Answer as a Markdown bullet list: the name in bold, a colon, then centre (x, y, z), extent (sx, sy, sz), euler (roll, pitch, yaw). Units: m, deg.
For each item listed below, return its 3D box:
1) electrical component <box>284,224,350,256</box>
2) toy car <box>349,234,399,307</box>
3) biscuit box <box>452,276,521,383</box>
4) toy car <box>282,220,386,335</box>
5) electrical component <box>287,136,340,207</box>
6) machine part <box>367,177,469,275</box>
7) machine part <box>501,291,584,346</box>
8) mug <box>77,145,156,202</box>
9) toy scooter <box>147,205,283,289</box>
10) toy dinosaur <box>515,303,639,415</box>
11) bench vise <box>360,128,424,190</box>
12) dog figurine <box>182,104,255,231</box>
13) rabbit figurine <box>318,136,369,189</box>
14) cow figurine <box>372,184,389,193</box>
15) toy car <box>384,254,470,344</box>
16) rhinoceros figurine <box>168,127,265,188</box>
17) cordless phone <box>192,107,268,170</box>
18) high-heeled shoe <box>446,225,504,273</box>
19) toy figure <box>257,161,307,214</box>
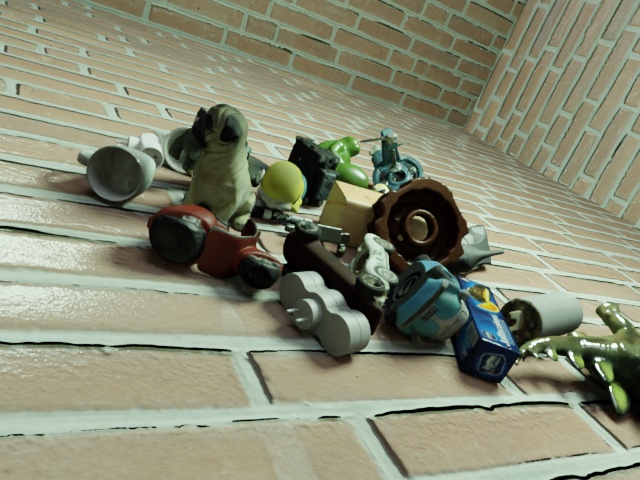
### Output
- **electrical component**: centre (-0.001, -0.003, 0.906), extent (0.102, 0.045, 0.078), euler (10, -4, -34)
- **toy car**: centre (0.075, 0.052, 0.806), extent (0.056, 0.073, 0.202), euler (24, 22, -4)
- **biscuit box**: centre (0.235, 0.127, 0.803), extent (0.063, 0.059, 0.203), euler (21, 22, -4)
- **toy car**: centre (0.017, 0.051, 0.730), extent (0.053, 0.089, 0.202), euler (-5, 33, -43)
- **electrical component**: centre (-0.018, -0.136, 1.098), extent (0.058, 0.114, 0.134), euler (2, 27, -36)
- **machine part**: centre (0.169, -0.019, 0.937), extent (0.179, 0.179, 0.056), euler (17, -10, -14)
- **machine part**: centre (0.377, 0.131, 0.910), extent (0.243, 0.079, 0.079), euler (1, 30, -44)
- **mug**: centre (-0.304, -0.106, 0.816), extent (0.110, 0.080, 0.107), euler (16, 10, 1)
- **toy scooter**: centre (-0.135, -0.001, 0.730), extent (0.184, 0.075, 0.135), euler (23, 22, -8)
- **toy dinosaur**: centre (0.482, 0.194, 0.835), extent (0.471, 0.105, 0.199), euler (13, 27, -12)
- **bench vise**: centre (0.173, -0.185, 1.283), extent (0.129, 0.240, 0.224), euler (-14, 56, 5)
- **dog figurine**: centre (-0.140, -0.117, 0.837), extent (0.121, 0.190, 0.172), euler (22, 20, -1)
- **rabbit figurine**: centre (0.040, -0.162, 1.204), extent (0.159, 0.121, 0.170), euler (3, 26, -28)
- **cow figurine**: centre (0.147, -0.068, 1.169), extent (0.098, 0.068, 0.168), euler (-4, 32, -38)
- **toy car**: centre (0.158, 0.094, 0.776), extent (0.103, 0.109, 0.162), euler (45, 9, -7)
- **rhinoceros figurine**: centre (-0.174, -0.139, 0.944), extent (0.073, 0.112, 0.190), euler (42, 5, 34)
- **cordless phone**: centre (-0.186, -0.195, 1.150), extent (0.184, 0.088, 0.147), euler (22, 17, -35)
- **high-heeled shoe**: centre (0.287, 0.022, 1.125), extent (0.145, 0.086, 0.249), euler (-9, 5, 1)
- **toy figure**: centre (-0.066, -0.101, 0.983), extent (0.082, 0.089, 0.180), euler (7, 9, 6)
